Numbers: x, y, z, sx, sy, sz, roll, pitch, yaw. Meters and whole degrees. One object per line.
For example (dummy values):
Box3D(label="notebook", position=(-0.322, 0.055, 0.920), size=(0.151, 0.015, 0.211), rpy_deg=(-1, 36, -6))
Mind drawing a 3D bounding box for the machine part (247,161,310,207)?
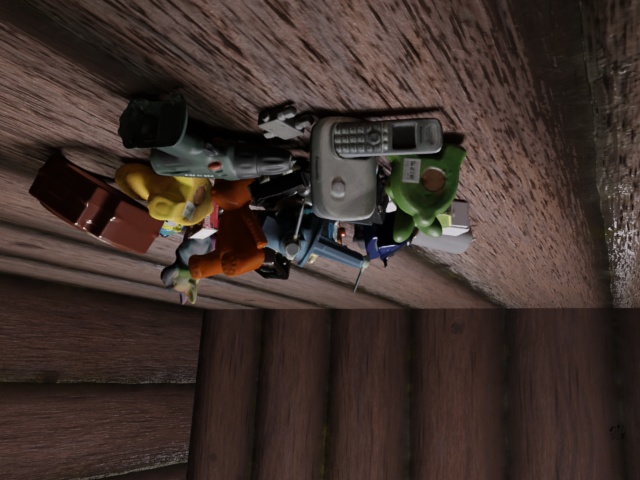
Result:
Box3D(label="machine part", position=(-0.047, -0.097, 0.869), size=(0.139, 0.039, 0.084), rpy_deg=(-19, -158, 10))

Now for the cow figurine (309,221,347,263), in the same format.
Box3D(label="cow figurine", position=(0.005, 0.007, 1.363), size=(0.127, 0.085, 0.194), rpy_deg=(-5, 168, 8))

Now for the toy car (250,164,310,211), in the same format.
Box3D(label="toy car", position=(-0.085, -0.101, 0.991), size=(0.073, 0.056, 0.202), rpy_deg=(14, 160, -35))

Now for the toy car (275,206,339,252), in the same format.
Box3D(label="toy car", position=(-0.043, -0.028, 1.222), size=(0.162, 0.109, 0.103), rpy_deg=(-3, -167, -22))

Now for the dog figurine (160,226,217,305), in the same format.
Box3D(label="dog figurine", position=(-0.298, 0.056, 1.353), size=(0.191, 0.219, 0.109), rpy_deg=(14, 166, -35))

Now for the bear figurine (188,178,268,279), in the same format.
Box3D(label="bear figurine", position=(-0.156, -0.040, 0.925), size=(0.120, 0.195, 0.132), rpy_deg=(-2, -172, 33))

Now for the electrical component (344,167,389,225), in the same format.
Box3D(label="electrical component", position=(0.060, -0.077, 0.950), size=(0.115, 0.058, 0.134), rpy_deg=(10, 153, 23))

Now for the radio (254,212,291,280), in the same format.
Box3D(label="radio", position=(-0.122, 0.020, 1.341), size=(0.073, 0.131, 0.229), rpy_deg=(3, 166, 9))

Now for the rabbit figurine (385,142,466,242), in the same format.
Box3D(label="rabbit figurine", position=(0.162, -0.079, 0.874), size=(0.121, 0.159, 0.170), rpy_deg=(-6, -178, -4))

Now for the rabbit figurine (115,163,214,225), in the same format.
Box3D(label="rabbit figurine", position=(-0.286, -0.099, 0.986), size=(0.173, 0.121, 0.162), rpy_deg=(15, 179, 13))

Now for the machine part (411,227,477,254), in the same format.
Box3D(label="machine part", position=(0.260, -0.017, 1.212), size=(0.243, 0.079, 0.079), rpy_deg=(11, 164, -34))

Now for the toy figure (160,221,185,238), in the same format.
Box3D(label="toy figure", position=(-0.316, -0.061, 1.149), size=(0.082, 0.089, 0.180), rpy_deg=(33, 159, -11))

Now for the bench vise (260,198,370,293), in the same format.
Box3D(label="bench vise", position=(-0.006, 0.007, 1.056), size=(0.240, 0.128, 0.224), rpy_deg=(23, 180, -10))

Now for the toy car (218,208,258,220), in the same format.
Box3D(label="toy car", position=(-0.203, -0.054, 1.218), size=(0.089, 0.053, 0.202), rpy_deg=(23, 162, -16))

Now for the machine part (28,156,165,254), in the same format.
Box3D(label="machine part", position=(-0.409, -0.060, 0.994), size=(0.201, 0.087, 0.201), rpy_deg=(29, 178, 22))

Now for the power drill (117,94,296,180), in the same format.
Box3D(label="power drill", position=(-0.174, -0.143, 0.795), size=(0.232, 0.086, 0.207), rpy_deg=(2, 177, 20))

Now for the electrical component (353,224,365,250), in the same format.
Box3D(label="electrical component", position=(0.115, -0.013, 1.270), size=(0.048, 0.075, 0.119), rpy_deg=(-2, 162, 22))

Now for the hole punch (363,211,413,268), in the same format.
Box3D(label="hole punch", position=(0.122, -0.025, 1.111), size=(0.092, 0.142, 0.116), rpy_deg=(7, 152, -23))

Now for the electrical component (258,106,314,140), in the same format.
Box3D(label="electrical component", position=(-0.057, -0.167, 0.771), size=(0.094, 0.021, 0.063), rpy_deg=(-6, 164, 42))

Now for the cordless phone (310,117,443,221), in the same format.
Box3D(label="cordless phone", position=(0.080, -0.101, 0.754), size=(0.184, 0.146, 0.088), rpy_deg=(-2, 179, 16))
